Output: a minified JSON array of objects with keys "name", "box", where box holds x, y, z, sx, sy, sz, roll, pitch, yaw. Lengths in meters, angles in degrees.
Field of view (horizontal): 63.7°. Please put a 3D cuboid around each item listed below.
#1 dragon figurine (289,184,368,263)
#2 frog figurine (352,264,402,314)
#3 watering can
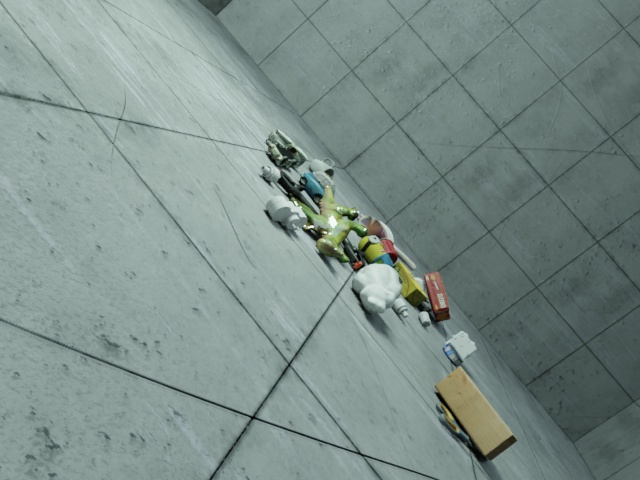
[{"name":"dragon figurine","box":[0.005,-0.077,1.524,0.240,0.121,0.419,29,25,-40]},{"name":"frog figurine","box":[0.150,0.130,1.396,0.138,0.121,0.160,19,13,16]},{"name":"watering can","box":[0.280,0.001,2.246,0.351,0.103,0.223,45,9,18]}]
